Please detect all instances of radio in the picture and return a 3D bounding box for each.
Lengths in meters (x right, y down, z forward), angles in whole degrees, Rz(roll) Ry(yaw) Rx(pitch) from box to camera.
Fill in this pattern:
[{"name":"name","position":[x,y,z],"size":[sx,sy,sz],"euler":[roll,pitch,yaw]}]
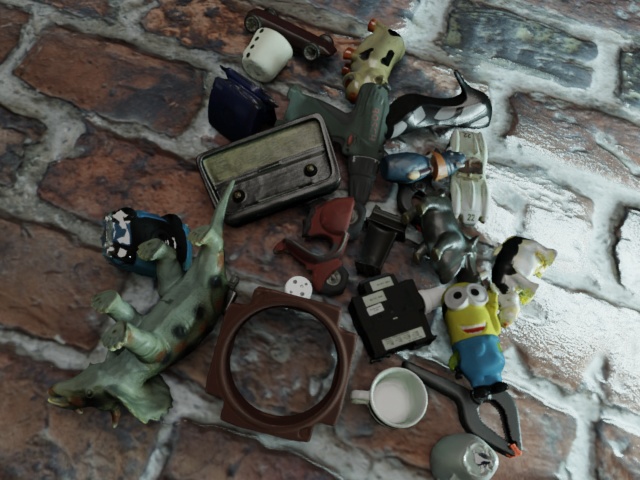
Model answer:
[{"name":"radio","position":[-0.083,-0.116,0.926],"size":[0.230,0.073,0.131],"euler":[-20,84,2]}]

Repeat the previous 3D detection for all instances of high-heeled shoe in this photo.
[{"name":"high-heeled shoe","position":[0.219,-0.226,1.066],"size":[0.249,0.145,0.086],"euler":[-33,32,8]}]

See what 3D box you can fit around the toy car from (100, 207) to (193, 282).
[{"name":"toy car","position":[-0.291,0.013,0.866],"size":[0.103,0.161,0.109],"euler":[-20,69,34]}]

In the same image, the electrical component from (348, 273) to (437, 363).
[{"name":"electrical component","position":[0.113,0.122,0.882],"size":[0.115,0.058,0.134],"euler":[-14,67,-13]}]

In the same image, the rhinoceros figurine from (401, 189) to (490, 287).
[{"name":"rhinoceros figurine","position":[0.218,0.007,0.923],"size":[0.112,0.073,0.190],"euler":[-18,80,-27]}]

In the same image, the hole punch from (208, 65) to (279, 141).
[{"name":"hole punch","position":[-0.150,-0.242,0.999],"size":[0.142,0.115,0.092],"euler":[39,76,13]}]

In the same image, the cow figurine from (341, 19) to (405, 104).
[{"name":"cow figurine","position":[0.110,-0.346,1.088],"size":[0.127,0.085,0.195],"euler":[28,65,14]}]

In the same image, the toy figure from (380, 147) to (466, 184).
[{"name":"toy figure","position":[0.186,-0.134,0.966],"size":[0.154,0.057,0.064],"euler":[-5,72,-12]}]

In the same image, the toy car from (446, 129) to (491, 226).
[{"name":"toy car","position":[0.277,-0.119,1.009],"size":[0.074,0.056,0.202],"euler":[6,65,-3]}]

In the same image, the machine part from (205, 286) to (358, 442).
[{"name":"machine part","position":[-0.055,0.180,0.796],"size":[0.202,0.087,0.201],"euler":[15,82,0]}]

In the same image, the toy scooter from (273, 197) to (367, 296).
[{"name":"toy scooter","position":[-0.002,-0.003,0.921],"size":[0.135,0.075,0.184],"euler":[17,69,2]}]

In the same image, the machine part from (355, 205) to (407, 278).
[{"name":"machine part","position":[0.105,0.004,0.946],"size":[0.084,0.039,0.139],"euler":[28,61,2]}]

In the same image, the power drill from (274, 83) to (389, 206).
[{"name":"power drill","position":[0.021,-0.192,0.996],"size":[0.207,0.086,0.232],"euler":[17,85,12]}]

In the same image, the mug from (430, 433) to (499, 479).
[{"name":"mug","position":[0.202,0.324,0.770],"size":[0.109,0.107,0.081],"euler":[-33,71,-20]}]

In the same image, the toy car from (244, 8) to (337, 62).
[{"name":"toy car","position":[-0.062,-0.422,1.114],"size":[0.202,0.053,0.089],"euler":[28,36,6]}]

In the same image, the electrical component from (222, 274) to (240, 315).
[{"name":"electrical component","position":[-0.173,0.093,0.888],"size":[0.063,0.021,0.094],"euler":[25,70,7]}]

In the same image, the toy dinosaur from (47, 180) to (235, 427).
[{"name":"toy dinosaur","position":[-0.213,0.106,0.804],"size":[0.131,0.191,0.405],"euler":[22,57,34]}]

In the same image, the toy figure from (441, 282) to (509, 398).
[{"name":"toy figure","position":[0.236,0.152,0.837],"size":[0.082,0.089,0.180],"euler":[-2,66,-19]}]

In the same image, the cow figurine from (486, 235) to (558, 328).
[{"name":"cow figurine","position":[0.327,0.066,0.922],"size":[0.098,0.068,0.167],"euler":[33,64,16]}]
